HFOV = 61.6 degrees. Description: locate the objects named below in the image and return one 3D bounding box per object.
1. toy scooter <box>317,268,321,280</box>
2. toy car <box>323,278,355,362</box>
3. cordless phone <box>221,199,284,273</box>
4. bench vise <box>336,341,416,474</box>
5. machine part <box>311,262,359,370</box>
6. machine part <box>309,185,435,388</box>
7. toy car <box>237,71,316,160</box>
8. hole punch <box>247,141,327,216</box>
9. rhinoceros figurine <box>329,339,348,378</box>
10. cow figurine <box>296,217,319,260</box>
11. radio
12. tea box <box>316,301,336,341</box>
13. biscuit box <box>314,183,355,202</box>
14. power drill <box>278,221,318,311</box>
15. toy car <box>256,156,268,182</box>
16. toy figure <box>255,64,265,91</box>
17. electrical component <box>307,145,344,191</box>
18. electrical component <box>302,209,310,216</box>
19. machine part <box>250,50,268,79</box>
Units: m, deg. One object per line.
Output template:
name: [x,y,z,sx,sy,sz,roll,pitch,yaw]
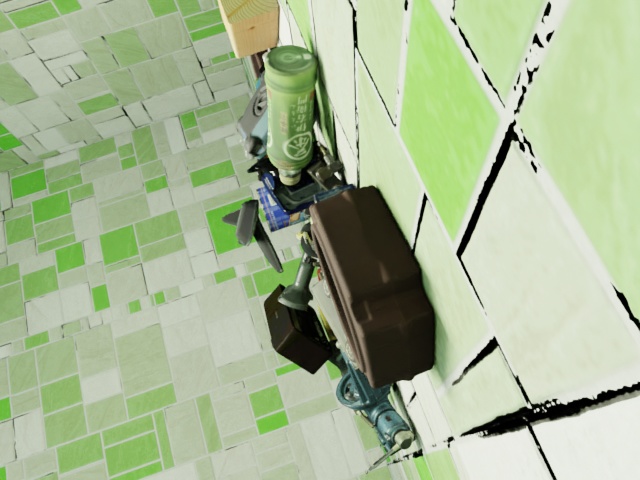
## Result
toy scooter: [0.042,0.101,1.113,0.184,0.075,0.135,-154,55,-80]
toy car: [0.064,0.122,0.906,0.056,0.073,0.202,120,133,-61]
cordless phone: [-0.135,0.002,1.199,0.184,0.089,0.146,60,177,-8]
bench vise: [0.095,0.297,1.047,0.224,0.129,0.240,-114,-1,-67]
machine part: [0.055,0.143,0.972,0.243,0.079,0.079,59,173,15]
machine part: [0.056,0.054,0.633,0.200,0.087,0.202,76,172,-51]
toy car: [-0.060,-0.199,0.873,0.103,0.161,0.109,17,-152,-34]
hole punch: [-0.041,-0.111,0.946,0.116,0.142,0.092,40,155,60]
rhinoceros figurine: [0.087,0.305,1.248,0.190,0.112,0.073,51,170,3]
cow figurine: [-0.003,-0.001,1.028,0.167,0.098,0.068,-131,57,-77]
radio: [-0.055,0.206,1.265,0.131,0.073,0.230,38,-170,-23]
tea box: [0.051,0.178,1.271,0.169,0.098,0.068,83,167,-66]
biscuit box: [0.034,-0.008,0.824,0.202,0.063,0.059,80,171,-66]
power drill: [-0.033,0.051,1.226,0.232,0.086,0.207,-49,-28,-75]
toy car: [-0.100,-0.169,1.197,0.202,0.089,0.053,122,133,-77]
toy figure: [-0.083,-0.265,1.042,0.180,0.089,0.082,73,-175,-63]
electrical component: [0.013,-0.104,0.824,0.078,0.045,0.102,43,-177,-7]
electrical component: [-0.005,-0.077,1.051,0.021,0.094,0.063,-116,45,-71]
machine part: [-0.109,-0.366,1.184,0.179,0.056,0.179,162,89,-85]
